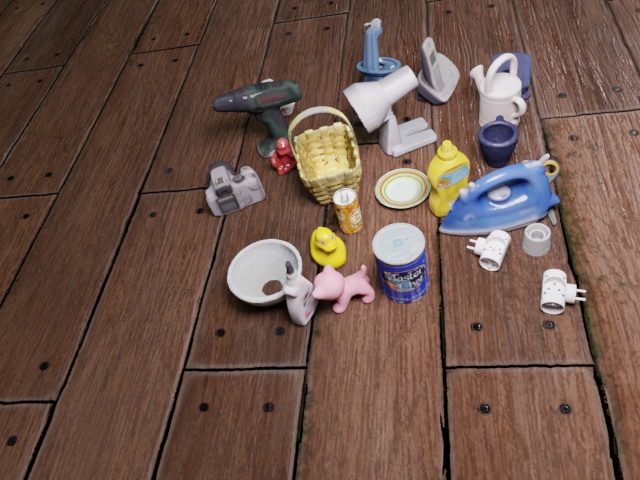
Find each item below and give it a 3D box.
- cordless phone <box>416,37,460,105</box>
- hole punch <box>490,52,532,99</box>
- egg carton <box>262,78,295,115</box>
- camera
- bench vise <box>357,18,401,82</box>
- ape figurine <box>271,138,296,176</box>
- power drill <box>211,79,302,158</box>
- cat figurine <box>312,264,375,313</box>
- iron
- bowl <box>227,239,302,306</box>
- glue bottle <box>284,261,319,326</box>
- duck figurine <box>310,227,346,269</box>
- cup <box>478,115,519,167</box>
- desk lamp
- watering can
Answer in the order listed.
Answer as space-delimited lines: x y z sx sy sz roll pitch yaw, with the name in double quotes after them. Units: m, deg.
0.311 -0.472 1.527 0.094 0.185 0.148 13 55 24 "cordless phone"
0.502 -0.430 1.506 0.108 0.091 0.101 3 52 17 "hole punch"
-0.145 -0.407 1.670 0.107 0.069 0.150 -37 52 -16 "egg carton"
-0.229 -0.152 1.459 0.143 0.101 0.136 -20 49 -3 "camera"
0.151 -0.462 1.538 0.121 0.220 0.207 1 51 15 "bench vise"
-0.092 -0.226 1.490 0.077 0.092 0.076 3 52 17 "ape figurine"
-0.148 -0.323 1.508 0.229 0.209 0.075 -24 49 -5 "power drill"
0.042 0.090 1.173 0.128 0.118 0.067 -22 49 -4 "cat figurine"
0.376 -0.098 1.227 0.258 0.142 0.118 -18 49 -1 "iron"
-0.113 0.084 1.248 0.167 0.075 0.167 -7 50 9 "bowl"
-0.046 0.098 1.153 0.037 0.173 0.078 11 55 23 "glue bottle"
0.012 0.005 1.274 0.077 0.086 0.104 -29 50 -10 "duck figurine"
0.421 -0.229 1.356 0.091 0.095 0.118 3 52 17 "cup"
0.172 -0.317 1.416 0.203 0.214 0.117 -22 49 -4 "desk lamp"
0.434 -0.368 1.403 0.172 0.194 0.101 25 61 31 "watering can"
